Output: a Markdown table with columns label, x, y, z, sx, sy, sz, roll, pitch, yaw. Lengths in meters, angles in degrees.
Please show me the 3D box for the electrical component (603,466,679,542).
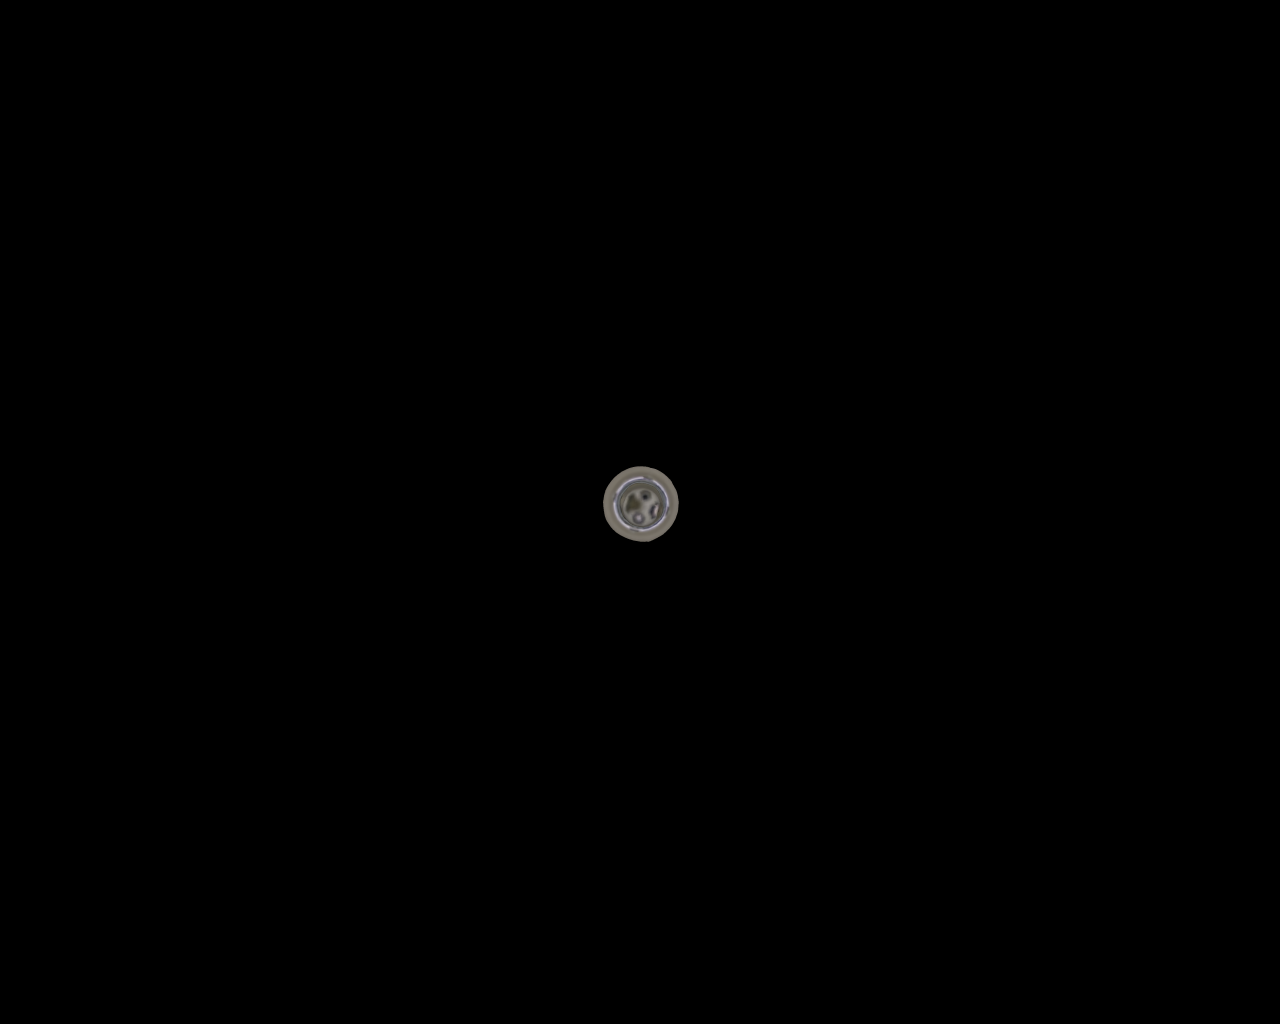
| label | x | y | z | sx | sy | sz | roll | pitch | yaw |
| --- | --- | --- | --- | --- | --- | --- | --- | --- | --- |
| electrical component | 0.001 | -0.003 | 0.650 | 0.044 | 0.044 | 0.065 | 0 | -4 | 0 |
